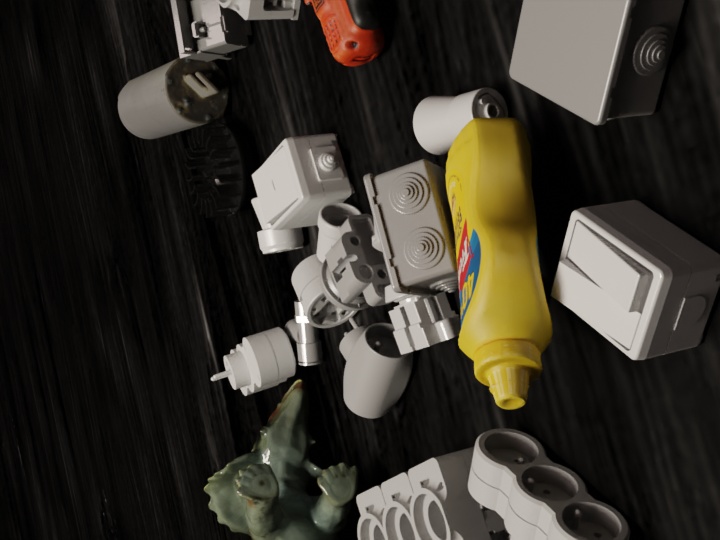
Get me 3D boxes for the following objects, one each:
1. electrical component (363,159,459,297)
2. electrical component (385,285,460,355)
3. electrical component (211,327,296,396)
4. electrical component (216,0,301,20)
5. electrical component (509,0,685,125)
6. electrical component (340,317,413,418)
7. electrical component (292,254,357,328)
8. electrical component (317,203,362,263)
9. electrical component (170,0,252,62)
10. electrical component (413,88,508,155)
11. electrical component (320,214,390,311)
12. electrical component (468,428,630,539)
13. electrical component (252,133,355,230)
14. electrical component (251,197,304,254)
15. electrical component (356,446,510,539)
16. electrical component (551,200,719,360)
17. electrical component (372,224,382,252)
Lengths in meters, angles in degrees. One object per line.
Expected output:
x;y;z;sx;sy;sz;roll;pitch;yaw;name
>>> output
0.050;-0.030;0.789;0.048;0.100;0.099;-18;80;20;electrical component
0.049;0.033;0.858;0.066;0.048;0.055;-25;84;60;electrical component
-0.117;0.101;1.109;0.138;0.074;0.052;141;111;-71;electrical component
-0.092;-0.316;0.986;0.089;0.062;0.150;50;138;42;electrical component
0.141;-0.144;0.641;0.100;0.048;0.099;43;134;47;electrical component
0.007;0.076;0.943;0.079;0.043;0.077;55;142;37;electrical component
-0.032;0.017;0.985;0.047;0.055;0.055;60;145;39;electrical component
-0.020;-0.031;0.964;0.040;0.040;0.046;53;145;40;electrical component
-0.156;-0.281;1.098;0.063;0.079;0.121;-9;90;31;electrical component
0.075;-0.109;0.776;0.065;0.044;0.044;-5;94;56;electrical component
0.000;0.000;0.921;0.057;0.058;0.078;-47;58;51;electrical component
0.127;0.179;0.755;0.138;0.052;0.073;41;132;48;electrical component
-0.053;-0.082;0.984;0.096;0.061;0.061;-38;66;57;electrical component
-0.081;-0.046;1.060;0.045;0.045;0.055;-12;88;60;electrical component
0.059;0.206;0.872;0.150;0.062;0.089;-43;62;56;electrical component
0.157;0.002;0.642;0.096;0.061;0.061;45;135;46;electrical component
0.032;-0.046;0.866;0.048;0.048;0.062;-21;71;60;electrical component
